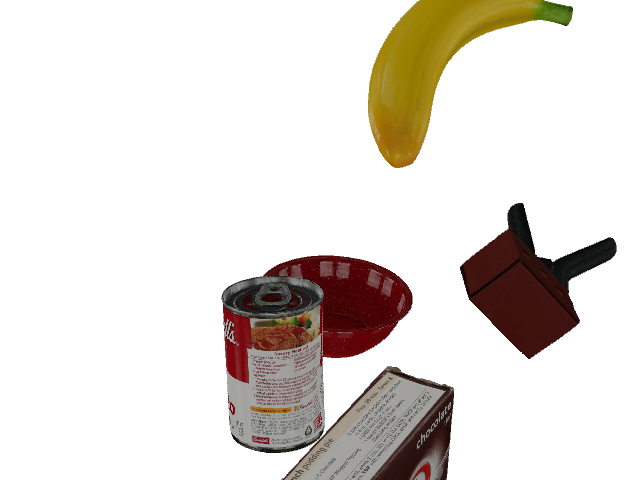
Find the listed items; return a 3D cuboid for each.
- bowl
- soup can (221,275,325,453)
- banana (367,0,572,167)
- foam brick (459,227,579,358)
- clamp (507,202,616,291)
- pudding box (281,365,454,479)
[{"bbox_3d":[0.014,0.076,1.119,0.162,0.055,0.162,3,27,-2],"label":"bowl"},{"bbox_3d":[-0.030,0.083,0.722,0.068,0.102,0.068,-1,19,0],"label":"soup can"},{"bbox_3d":[0.074,-0.111,0.609,0.070,0.037,0.197,30,51,22],"label":"banana"},{"bbox_3d":[0.154,0.041,0.825,0.051,0.078,0.053,-39,22,17],"label":"foam brick"},{"bbox_3d":[0.219,0.027,1.111,0.120,0.039,0.171,26,49,29],"label":"clamp"},{"bbox_3d":[0.016,0.121,0.457,0.039,0.090,0.113,18,36,25],"label":"pudding box"}]
